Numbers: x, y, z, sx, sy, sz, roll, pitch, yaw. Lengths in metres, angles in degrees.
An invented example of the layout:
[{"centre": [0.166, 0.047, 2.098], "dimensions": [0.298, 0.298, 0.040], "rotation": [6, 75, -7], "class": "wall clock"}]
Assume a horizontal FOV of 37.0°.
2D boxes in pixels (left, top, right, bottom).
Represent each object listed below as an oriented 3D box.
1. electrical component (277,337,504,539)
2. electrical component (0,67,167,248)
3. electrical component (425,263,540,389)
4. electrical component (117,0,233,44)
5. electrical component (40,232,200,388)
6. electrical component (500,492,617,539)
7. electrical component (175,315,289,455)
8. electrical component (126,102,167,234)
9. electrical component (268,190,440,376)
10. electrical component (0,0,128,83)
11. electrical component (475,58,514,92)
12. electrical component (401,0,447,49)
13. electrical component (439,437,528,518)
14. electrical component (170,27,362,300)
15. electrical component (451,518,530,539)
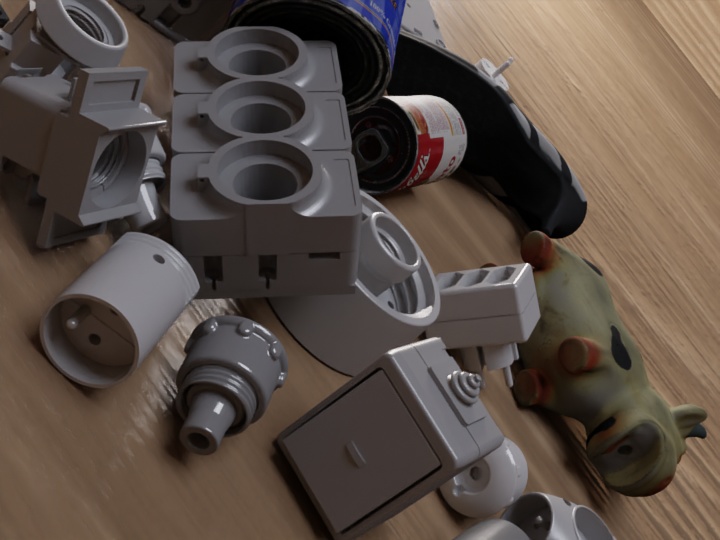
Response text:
[{"centre": [0.017, 0.077, 0.507], "dimensions": [0.061, 0.096, 0.061], "rotation": [58, 28, 13], "class": "electrical component"}, {"centre": [-0.128, -0.055, 0.474], "dimensions": [0.064, 0.081, 0.042], "rotation": [27, 20, 17], "class": "electrical component"}, {"centre": [0.082, 0.041, 0.698], "dimensions": [0.047, 0.066, 0.076], "rotation": [-42, 122, -63], "class": "electrical component"}, {"centre": [-0.123, -0.193, 0.675], "dimensions": [0.095, 0.054, 0.059], "rotation": [34, 31, -31], "class": "electrical component"}, {"centre": [-0.100, 0.012, 0.466], "dimensions": [0.043, 0.043, 0.081], "rotation": [46, 27, -10], "class": "electrical component"}, {"centre": [0.119, 0.175, 0.602], "dimensions": [0.077, 0.044, 0.079], "rotation": [37, 30, -26], "class": "electrical component"}, {"centre": [-0.061, 0.054, 0.475], "dimensions": [0.048, 0.048, 0.062], "rotation": [43, 35, -17], "class": "electrical component"}, {"centre": [-0.113, -0.047, 0.519], "dimensions": [0.048, 0.048, 0.062], "rotation": [-8, 70, -60], "class": "electrical component"}, {"centre": [0.000, 0.000, 0.618], "dimensions": [0.108, 0.060, 0.108], "rotation": [37, 30, -26], "class": "electrical component"}, {"centre": [-0.147, -0.106, 0.526], "dimensions": [0.066, 0.055, 0.048], "rotation": [27, 36, -40], "class": "electrical component"}, {"centre": [0.109, -0.166, 0.977], "dimensions": [0.047, 0.077, 0.065], "rotation": [49, 27, -5], "class": "electrical component"}, {"centre": [0.027, -0.218, 0.948], "dimensions": [0.100, 0.048, 0.099], "rotation": [24, 40, -40], "class": "electrical component"}, {"centre": [0.075, 0.115, 0.612], "dimensions": [0.062, 0.048, 0.048], "rotation": [15, 43, -60], "class": "electrical component"}, {"centre": [-0.052, -0.060, 0.564], "dimensions": [0.089, 0.061, 0.150], "rotation": [-2, 45, -7], "class": "electrical component"}, {"centre": [0.063, 0.168, 0.523], "dimensions": [0.079, 0.044, 0.077], "rotation": [58, 27, 12], "class": "electrical component"}]
